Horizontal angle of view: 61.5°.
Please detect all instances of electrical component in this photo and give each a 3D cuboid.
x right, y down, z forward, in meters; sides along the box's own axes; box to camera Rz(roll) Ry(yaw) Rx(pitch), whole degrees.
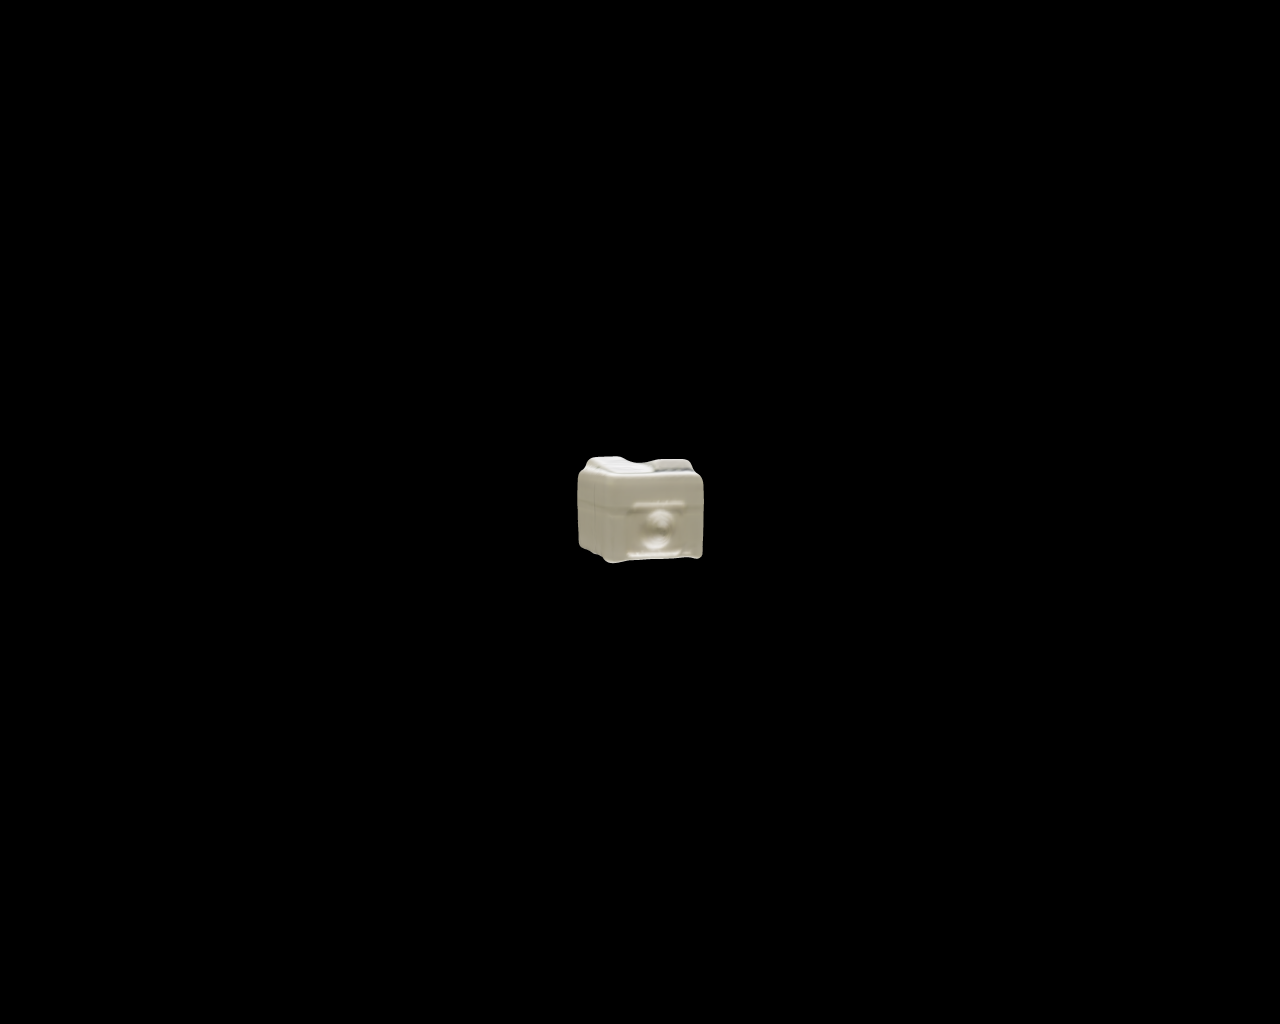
[{"bbox_3d":[0.001,-0.003,0.650,0.062,0.061,0.096,-1,5,-15],"label":"electrical component"}]
